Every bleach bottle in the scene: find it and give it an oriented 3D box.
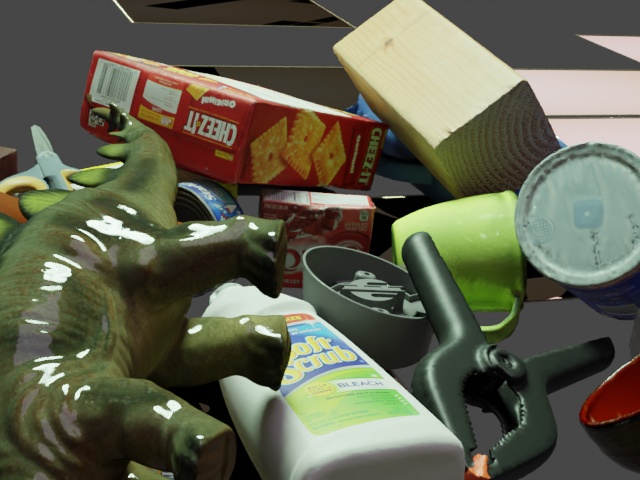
[{"bbox_3d":[-0.019,0.088,0.638,0.102,0.068,0.251,-5,23,-25],"label":"bleach bottle"}]

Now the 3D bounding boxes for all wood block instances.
[{"bbox_3d":[0.103,-0.121,0.907,0.091,0.090,0.206,-37,39,1],"label":"wood block"}]

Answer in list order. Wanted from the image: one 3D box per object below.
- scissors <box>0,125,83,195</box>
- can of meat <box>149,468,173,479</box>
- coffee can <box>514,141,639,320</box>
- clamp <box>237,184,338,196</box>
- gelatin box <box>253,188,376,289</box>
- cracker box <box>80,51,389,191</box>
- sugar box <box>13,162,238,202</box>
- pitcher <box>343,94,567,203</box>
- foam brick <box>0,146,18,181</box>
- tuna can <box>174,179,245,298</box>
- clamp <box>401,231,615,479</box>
[{"bbox_3d":[-0.240,-0.058,0.878,0.096,0.016,0.202,-13,29,-32],"label":"scissors"},{"bbox_3d":[-0.099,0.131,0.521,0.084,0.057,0.102,1,23,-8],"label":"can of meat"},{"bbox_3d":[0.213,-0.003,0.781,0.103,0.103,0.140,21,-3,31],"label":"coffee can"},{"bbox_3d":[-0.048,-0.057,1.005,0.171,0.039,0.120,3,18,0],"label":"clamp"},{"bbox_3d":[-0.005,0.001,0.830,0.089,0.073,0.030,4,24,-6],"label":"gelatin box"},{"bbox_3d":[-0.066,-0.093,0.887,0.164,0.072,0.213,20,10,29],"label":"cracker box"},{"bbox_3d":[-0.166,-0.031,0.904,0.175,0.048,0.093,-18,32,-37],"label":"sugar box"},{"bbox_3d":[0.129,-0.086,1.014,0.144,0.149,0.243,39,7,-34],"label":"pitcher"},{"bbox_3d":[-0.298,-0.047,0.899,0.053,0.051,0.078,12,24,15],"label":"foam brick"},{"bbox_3d":[-0.093,-0.002,0.799,0.086,0.086,0.033,23,26,34],"label":"tuna can"},{"bbox_3d":[0.116,0.088,0.668,0.164,0.036,0.210,25,35,-6],"label":"clamp"}]
